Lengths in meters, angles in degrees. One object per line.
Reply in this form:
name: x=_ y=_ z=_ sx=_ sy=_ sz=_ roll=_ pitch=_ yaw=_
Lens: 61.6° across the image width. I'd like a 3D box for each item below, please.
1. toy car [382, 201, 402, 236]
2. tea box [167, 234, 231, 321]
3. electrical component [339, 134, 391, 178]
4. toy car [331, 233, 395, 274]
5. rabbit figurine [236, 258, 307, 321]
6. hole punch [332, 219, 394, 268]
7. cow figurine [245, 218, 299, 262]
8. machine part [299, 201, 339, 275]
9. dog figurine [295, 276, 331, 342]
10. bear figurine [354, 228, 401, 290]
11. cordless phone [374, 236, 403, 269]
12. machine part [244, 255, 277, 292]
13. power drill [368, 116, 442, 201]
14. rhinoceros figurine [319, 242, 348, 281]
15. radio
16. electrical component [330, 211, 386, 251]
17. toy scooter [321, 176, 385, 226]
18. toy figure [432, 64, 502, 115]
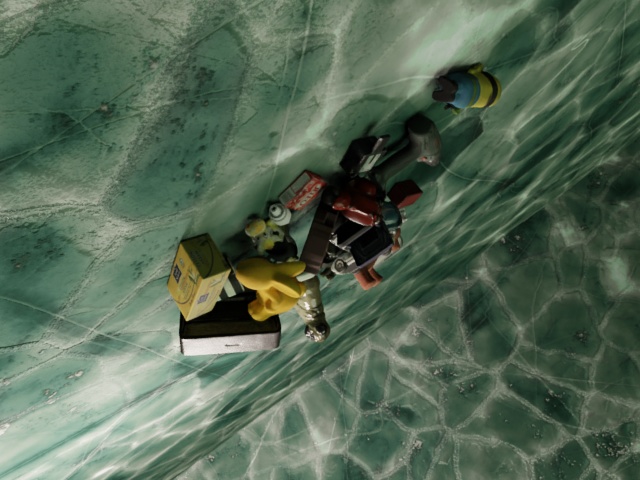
toy car: x=0.133 y=-0.050 z=1.461 sx=0.162 sy=0.109 sz=0.102 roll=-31 pitch=140 yaw=25
tea box: x=-0.253 y=0.079 z=1.105 sx=0.068 sy=0.098 sz=0.169 roll=-21 pitch=154 yaw=-37
electrical component: x=0.101 y=-0.191 z=1.149 sx=0.075 sy=0.048 sz=0.119 roll=-22 pitch=155 yaw=-35
toy car: x=0.114 y=0.039 z=1.439 sx=0.073 sy=0.056 sz=0.202 roll=9 pitch=146 yaw=-45
rabbit figurine: x=-0.110 y=0.096 z=1.164 sx=0.163 sy=0.122 sz=0.173 roll=-5 pitch=149 yaw=25
hole punch: x=0.106 y=-0.009 z=1.277 sx=0.142 sy=0.092 sz=0.116 roll=-39 pitch=-159 yaw=19
cow figurine: x=-0.104 y=0.008 z=1.186 sx=0.068 sy=0.098 sz=0.167 roll=-36 pitch=162 yaw=12
machine part: x=-0.003 y=-0.004 z=1.249 sx=0.179 sy=0.056 sz=0.179 roll=9 pitch=99 yaw=-90
dog figurine: x=-0.019 y=0.196 z=1.611 sx=0.121 sy=0.191 sz=0.172 roll=-28 pitch=157 yaw=-22
bear figurine: x=0.176 y=0.033 z=1.551 sx=0.196 sy=0.132 sz=0.120 roll=-41 pitch=168 yaw=15
cordless phone: x=0.155 y=-0.004 z=1.629 sx=0.146 sy=0.089 sz=0.184 roll=-40 pitch=141 yaw=10
machine part: x=-0.179 y=0.122 z=1.347 sx=0.243 sy=0.079 sz=0.079 roll=-48 pitch=157 yaw=28
power drill: x=0.208 y=-0.184 z=1.288 sx=0.207 sy=0.086 sz=0.231 roll=-33 pitch=158 yaw=-1
rhinoceros figurine: x=0.032 y=0.051 z=1.538 sx=0.112 sy=0.073 sz=0.190 roll=-34 pitch=160 yaw=-1
radio: x=-0.211 y=0.192 z=1.260 sx=0.230 sy=0.131 sz=0.073 roll=-1 pitch=134 yaw=-13
electrical component: x=0.080 y=-0.037 z=1.362 sx=0.134 sy=0.115 sz=0.058 roll=-45 pitch=-157 yaw=23
toy scooter: x=0.093 y=-0.085 z=1.202 sx=0.184 sy=0.135 sz=0.075 roll=-30 pitch=148 yaw=-59
toy figure: x=0.319 y=-0.319 z=1.158 sx=0.180 sy=0.089 sz=0.082 roll=-19 pitch=162 yaw=-44
